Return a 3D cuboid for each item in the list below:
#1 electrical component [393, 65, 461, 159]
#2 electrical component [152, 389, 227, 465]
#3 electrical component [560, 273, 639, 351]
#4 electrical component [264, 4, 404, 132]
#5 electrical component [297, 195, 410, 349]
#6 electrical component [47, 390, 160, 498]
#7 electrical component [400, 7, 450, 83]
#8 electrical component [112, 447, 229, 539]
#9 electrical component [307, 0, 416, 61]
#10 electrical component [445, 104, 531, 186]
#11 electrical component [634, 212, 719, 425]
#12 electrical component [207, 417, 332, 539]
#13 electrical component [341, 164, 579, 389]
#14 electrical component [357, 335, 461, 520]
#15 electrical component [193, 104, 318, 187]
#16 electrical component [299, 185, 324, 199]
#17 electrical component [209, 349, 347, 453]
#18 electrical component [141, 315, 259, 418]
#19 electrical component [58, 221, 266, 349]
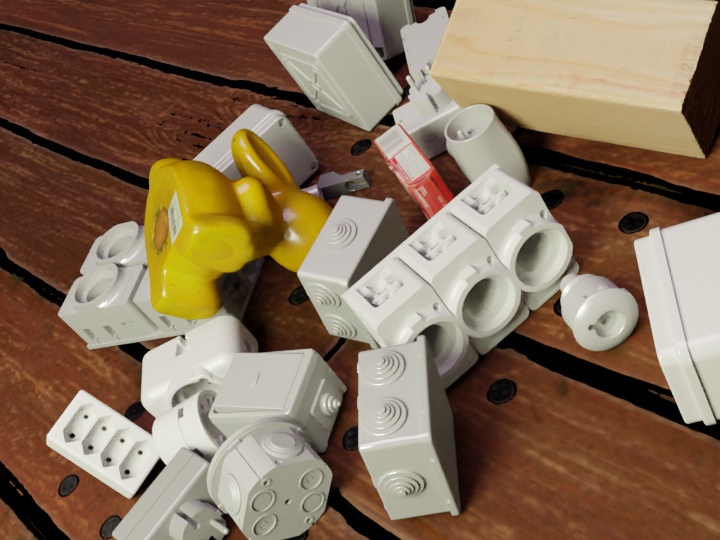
[{"bbox_3d":[0.068,-0.151,0.972,0.083,0.075,0.047,-27,39,12],"label":"electrical component"},{"bbox_3d":[-0.131,0.129,0.852,0.047,0.055,0.055,-28,38,18],"label":"electrical component"},{"bbox_3d":[0.159,0.023,0.745,0.048,0.048,0.062,-35,30,2],"label":"electrical component"},{"bbox_3d":[-0.026,-0.203,1.074,0.056,0.108,0.109,-47,39,-9],"label":"electrical component"},{"bbox_3d":[0.000,0.000,0.849,0.048,0.099,0.099,11,57,29],"label":"electrical component"},{"bbox_3d":[-0.210,0.147,0.886,0.047,0.083,0.075,-57,4,-24],"label":"electrical component"},{"bbox_3d":[0.077,-0.199,1.031,0.050,0.055,0.089,-25,39,15],"label":"electrical component"},{"bbox_3d":[-0.125,0.186,0.792,0.076,0.047,0.083,18,63,47],"label":"electrical component"},{"bbox_3d":[-0.001,-0.279,1.127,0.056,0.108,0.109,-31,30,-35],"label":"electrical component"},{"bbox_3d":[0.098,-0.101,0.895,0.043,0.077,0.079,-39,37,-3],"label":"electrical component"},{"bbox_3d":[0.214,0.030,0.666,0.057,0.078,0.113,-17,41,19],"label":"electrical component"},{"bbox_3d":[-0.063,0.148,0.758,0.080,0.080,0.051,-42,43,-7],"label":"electrical component"},{"bbox_3d":[0.077,0.011,0.783,0.150,0.089,0.062,-41,38,-5],"label":"electrical component"},{"bbox_3d":[0.032,0.106,0.713,0.048,0.099,0.099,-12,42,11],"label":"electrical component"},{"bbox_3d":[-0.106,-0.097,1.050,0.113,0.078,0.057,-45,35,-10],"label":"electrical component"},{"bbox_3d":[-0.065,-0.061,1.009,0.062,0.048,0.048,-21,40,9],"label":"electrical component"},{"bbox_3d":[-0.059,0.099,0.821,0.096,0.061,0.061,-7,46,33],"label":"electrical component"},{"bbox_3d":[-0.132,0.089,0.895,0.095,0.053,0.059,-27,39,13],"label":"electrical component"},{"bbox_3d":[-0.189,0.005,1.022,0.186,0.060,0.105,-10,45,30],"label":"electrical component"}]
